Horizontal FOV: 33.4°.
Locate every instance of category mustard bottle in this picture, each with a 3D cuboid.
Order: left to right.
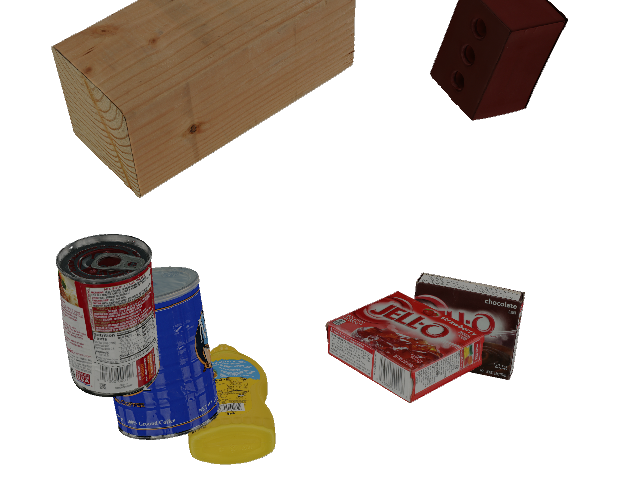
[{"bbox_3d":[-0.109,0.180,1.249,0.096,0.058,0.191,-5,29,-6],"label":"mustard bottle"}]

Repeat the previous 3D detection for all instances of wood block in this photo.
[{"bbox_3d":[-0.079,-0.135,0.788,0.205,0.091,0.090,-35,60,-23],"label":"wood block"}]

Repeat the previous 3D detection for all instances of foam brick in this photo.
[{"bbox_3d":[0.116,-0.127,0.707,0.051,0.053,0.078,-18,-35,-30],"label":"foam brick"}]

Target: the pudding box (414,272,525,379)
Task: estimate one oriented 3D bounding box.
[{"bbox_3d":[0.152,0.089,1.119,0.113,0.090,0.039,9,21,13],"label":"pudding box"}]

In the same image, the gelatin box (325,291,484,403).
[{"bbox_3d":[0.059,0.073,0.759,0.073,0.030,0.089,-20,32,-35],"label":"gelatin box"}]

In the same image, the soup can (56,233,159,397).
[{"bbox_3d":[-0.155,0.056,0.787,0.068,0.102,0.068,0,28,0],"label":"soup can"}]

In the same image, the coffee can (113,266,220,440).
[{"bbox_3d":[-0.158,0.107,1.035,0.103,0.140,0.103,-7,15,2],"label":"coffee can"}]
